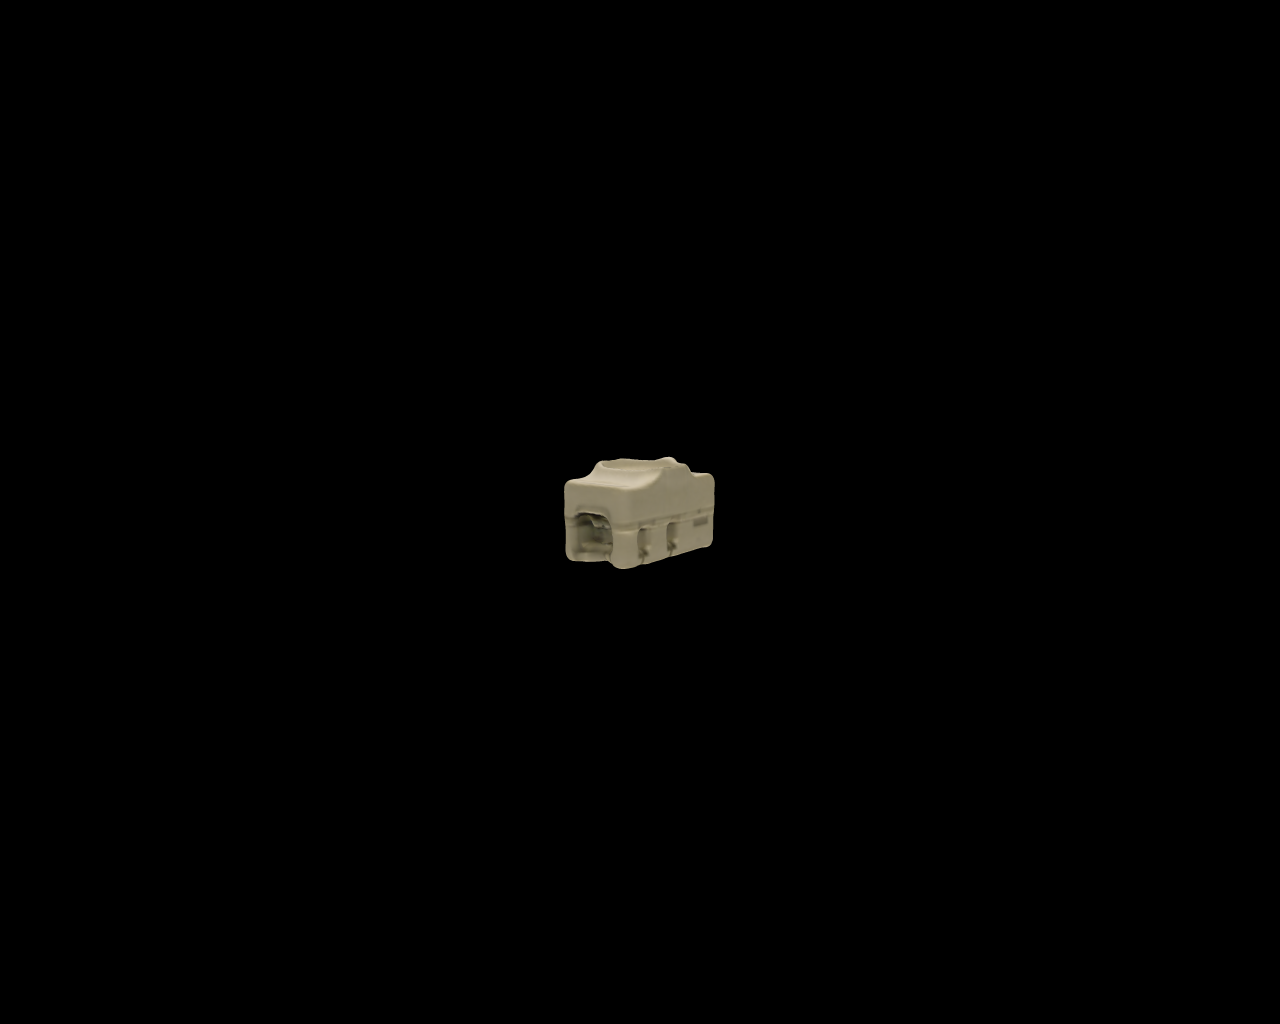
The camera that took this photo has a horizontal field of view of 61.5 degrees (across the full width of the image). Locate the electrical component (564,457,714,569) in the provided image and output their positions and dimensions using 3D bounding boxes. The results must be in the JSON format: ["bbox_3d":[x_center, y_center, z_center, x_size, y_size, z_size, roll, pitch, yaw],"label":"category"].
[{"bbox_3d":[0.001,-0.003,0.650,0.050,0.055,0.090,7,12,39],"label":"electrical component"}]
